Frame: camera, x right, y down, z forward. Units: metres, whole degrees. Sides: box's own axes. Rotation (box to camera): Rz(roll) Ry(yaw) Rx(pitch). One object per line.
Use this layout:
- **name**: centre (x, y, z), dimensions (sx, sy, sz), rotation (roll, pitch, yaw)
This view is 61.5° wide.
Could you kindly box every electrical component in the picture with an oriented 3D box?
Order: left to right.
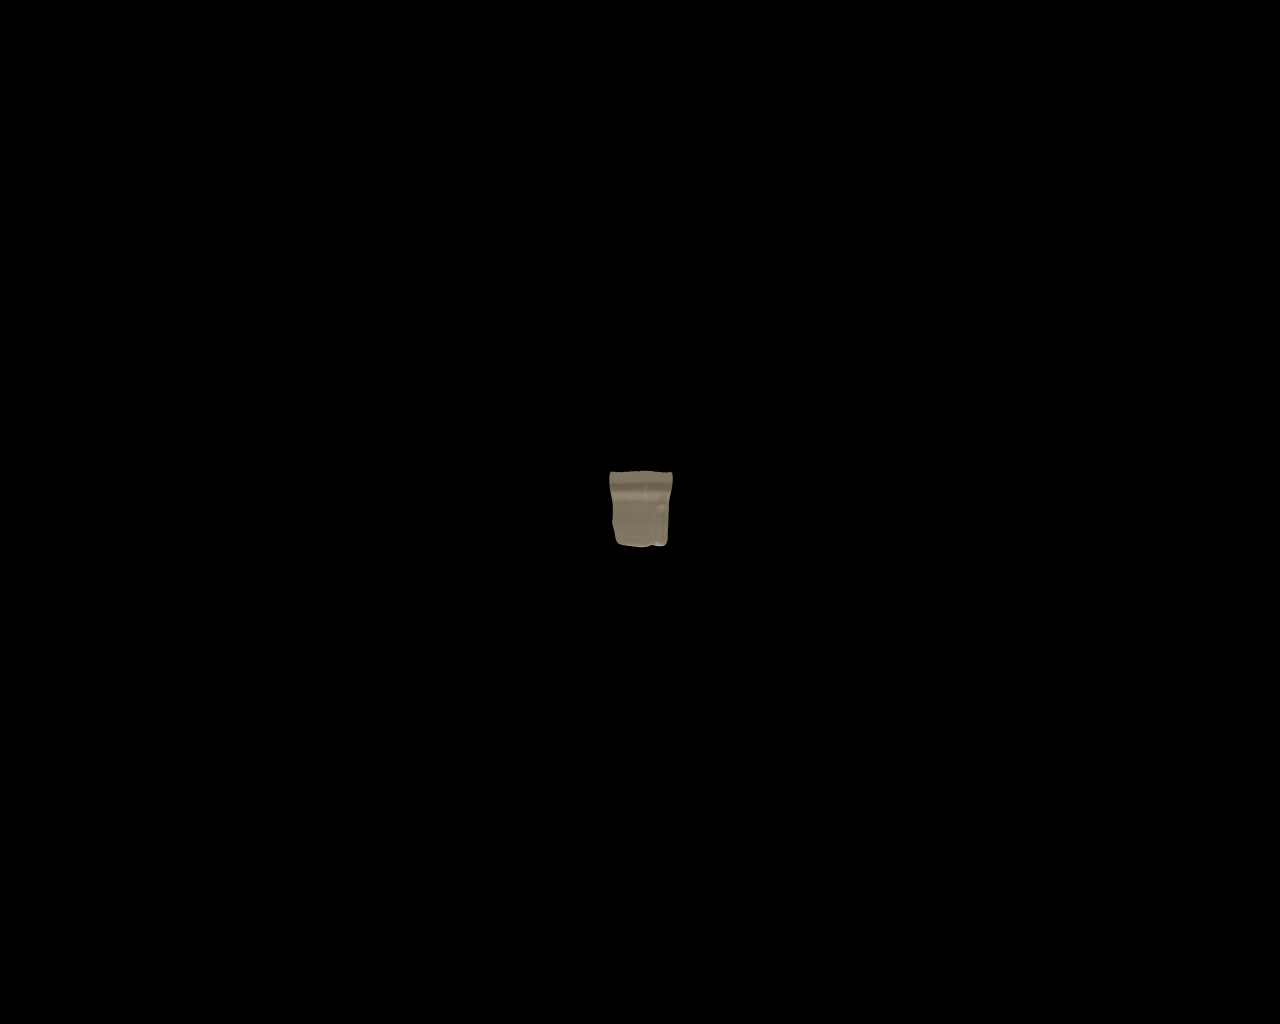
- **electrical component**: centre (0.001, -0.003, 0.650), dimensions (0.040, 0.046, 0.040), rotation (0, 0, 0)
